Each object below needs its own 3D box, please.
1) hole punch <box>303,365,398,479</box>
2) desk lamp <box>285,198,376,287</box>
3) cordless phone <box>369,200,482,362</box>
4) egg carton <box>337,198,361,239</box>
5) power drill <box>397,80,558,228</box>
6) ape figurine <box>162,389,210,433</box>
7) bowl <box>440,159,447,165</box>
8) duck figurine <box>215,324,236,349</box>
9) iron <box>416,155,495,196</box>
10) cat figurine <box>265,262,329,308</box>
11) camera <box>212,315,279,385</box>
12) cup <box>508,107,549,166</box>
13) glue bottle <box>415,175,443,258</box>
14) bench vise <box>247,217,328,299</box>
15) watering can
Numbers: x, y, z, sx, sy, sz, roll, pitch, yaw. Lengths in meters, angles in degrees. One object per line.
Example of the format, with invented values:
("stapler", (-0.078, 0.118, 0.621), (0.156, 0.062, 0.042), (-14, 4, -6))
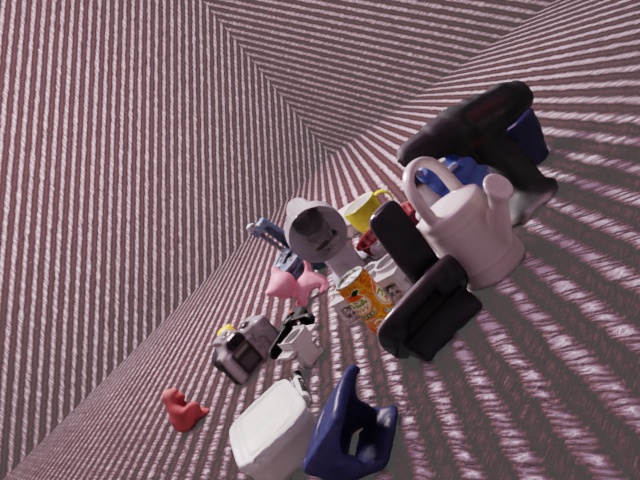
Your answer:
("hole punch", (0.022, 0.213, 0.645), (0.101, 0.091, 0.109), (-35, 12, 26))
("desk lamp", (0.011, 0.004, 1.193), (0.118, 0.213, 0.203), (-40, 11, 1))
("cordless phone", (0.105, 0.053, 0.746), (0.148, 0.185, 0.094), (-44, 12, -19))
("egg carton", (0.083, -0.052, 1.564), (0.150, 0.069, 0.107), (-31, 15, 42))
("power drill", (0.256, -0.125, 0.876), (0.230, 0.208, 0.075), (-42, 11, -9))
("ape figurine", (-0.287, 0.345, 1.182), (0.076, 0.092, 0.077), (-43, 11, -13))
("bowl", (0.279, -0.160, 1.303), (0.167, 0.075, 0.167), (-39, 11, 9))
("duck figurine", (-0.197, 0.234, 1.334), (0.105, 0.086, 0.077), (-44, 11, -15))
("iron", (0.250, -0.131, 1.105), (0.118, 0.141, 0.259), (-31, 14, 40))
("cat figurine", (-0.061, 0.099, 1.322), (0.128, 0.118, 0.067), (-41, 11, 0))
("camera", (-0.178, 0.231, 1.237), (0.143, 0.101, 0.136), (-48, 13, -33))
("cup", (0.362, -0.178, 1.034), (0.091, 0.095, 0.118), (-38, 11, 14))
("glue bottle", (0.182, -0.035, 0.866), (0.078, 0.173, 0.037), (-40, 11, 5))
("bench vise", (-0.082, 0.016, 1.455), (0.121, 0.220, 0.208), (-34, 13, 31))
("watering can", (0.191, -0.036, 0.784), (0.172, 0.194, 0.101), (-34, 13, 33))
